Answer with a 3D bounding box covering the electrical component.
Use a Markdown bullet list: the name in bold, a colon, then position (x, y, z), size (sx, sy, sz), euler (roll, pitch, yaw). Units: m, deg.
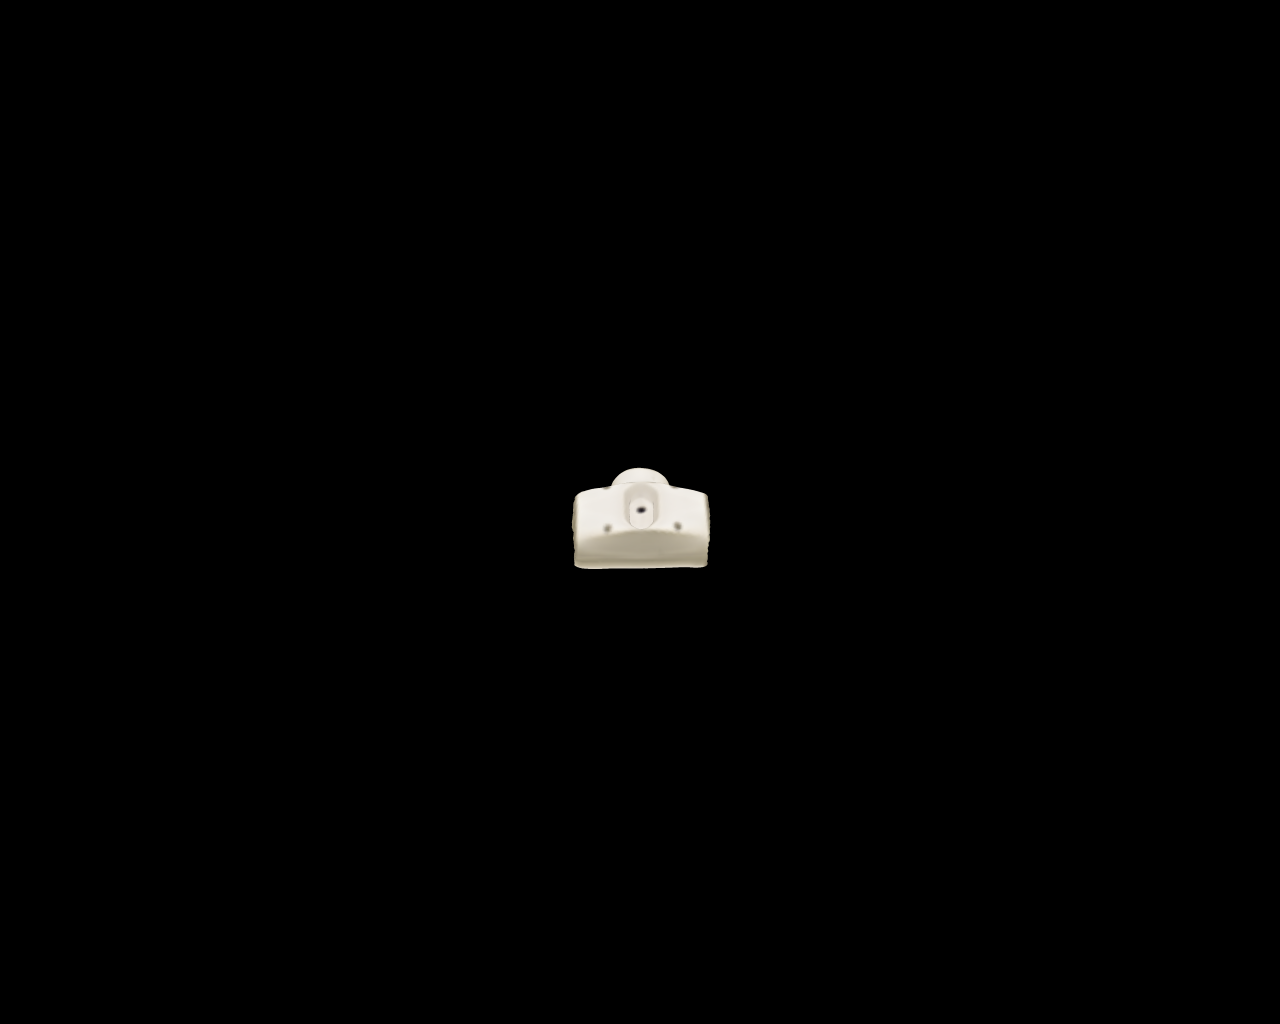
- **electrical component**: position (0.001, -0.003, 0.650), size (0.077, 0.079, 0.043), euler (0, -43, 0)
